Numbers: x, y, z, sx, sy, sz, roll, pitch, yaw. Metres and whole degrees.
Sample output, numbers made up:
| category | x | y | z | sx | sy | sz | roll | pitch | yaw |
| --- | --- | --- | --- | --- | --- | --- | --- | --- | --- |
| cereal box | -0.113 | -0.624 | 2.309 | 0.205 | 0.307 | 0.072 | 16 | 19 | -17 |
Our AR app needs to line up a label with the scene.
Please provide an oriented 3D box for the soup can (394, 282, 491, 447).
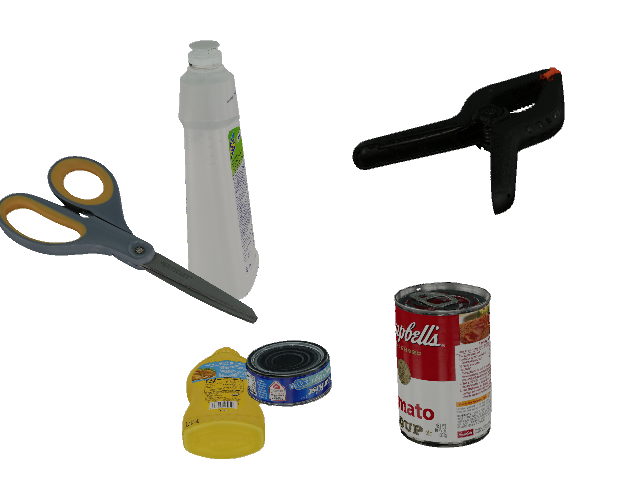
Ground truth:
| category | x | y | z | sx | sy | sz | roll | pitch | yaw |
| --- | --- | --- | --- | --- | --- | --- | --- | --- | --- |
| soup can | 0.088 | 0.088 | 0.764 | 0.068 | 0.102 | 0.068 | -3 | 14 | 0 |

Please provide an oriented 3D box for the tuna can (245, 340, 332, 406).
| category | x | y | z | sx | sy | sz | roll | pitch | yaw |
| --- | --- | --- | --- | --- | --- | --- | --- | --- | --- |
| tuna can | -0.032 | 0.132 | 1.070 | 0.086 | 0.034 | 0.086 | -4 | 19 | 1 |

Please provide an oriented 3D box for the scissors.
| category | x | y | z | sx | sy | sz | roll | pitch | yaw |
| --- | --- | --- | --- | --- | --- | --- | --- | --- | --- |
| scissors | -0.128 | -0.007 | 0.757 | 0.202 | 0.096 | 0.016 | 16 | -38 | 5 |

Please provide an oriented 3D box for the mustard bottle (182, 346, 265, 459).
| category | x | y | z | sx | sy | sz | roll | pitch | yaw |
| --- | --- | --- | --- | --- | --- | --- | --- | --- | --- |
| mustard bottle | -0.118 | 0.189 | 1.313 | 0.096 | 0.058 | 0.191 | -2 | 27 | -3 |

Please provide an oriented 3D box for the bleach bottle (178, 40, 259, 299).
| category | x | y | z | sx | sy | sz | roll | pitch | yaw |
| --- | --- | --- | --- | --- | --- | --- | --- | --- | --- |
| bleach bottle | -0.102 | -0.071 | 1.037 | 0.068 | 0.251 | 0.102 | 0 | 27 | 3 |

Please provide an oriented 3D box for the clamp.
| category | x | y | z | sx | sy | sz | roll | pitch | yaw |
| --- | --- | --- | --- | --- | --- | --- | --- | --- | --- |
| clamp | 0.155 | -0.093 | 0.935 | 0.209 | 0.036 | 0.165 | -31 | 39 | -27 |
